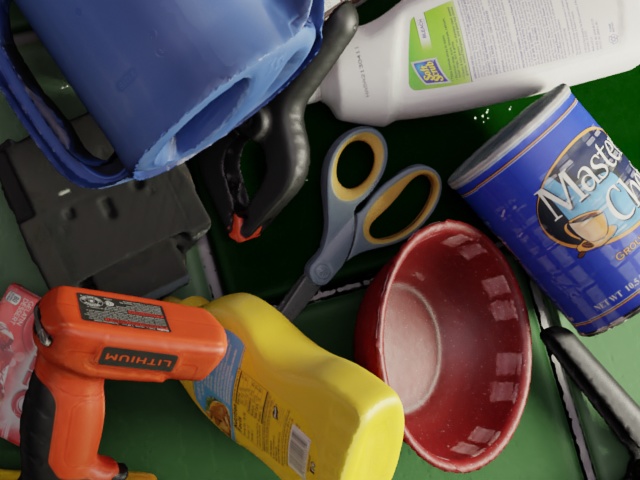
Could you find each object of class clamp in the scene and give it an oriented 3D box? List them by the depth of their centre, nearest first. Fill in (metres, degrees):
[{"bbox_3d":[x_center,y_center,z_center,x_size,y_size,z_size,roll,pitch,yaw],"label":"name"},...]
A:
[{"bbox_3d":[-0.049,-0.088,0.708,0.120,0.039,0.171,23,104,26],"label":"clamp"},{"bbox_3d":[0.225,0.170,0.746,0.210,0.036,0.164,21,83,-9],"label":"clamp"}]

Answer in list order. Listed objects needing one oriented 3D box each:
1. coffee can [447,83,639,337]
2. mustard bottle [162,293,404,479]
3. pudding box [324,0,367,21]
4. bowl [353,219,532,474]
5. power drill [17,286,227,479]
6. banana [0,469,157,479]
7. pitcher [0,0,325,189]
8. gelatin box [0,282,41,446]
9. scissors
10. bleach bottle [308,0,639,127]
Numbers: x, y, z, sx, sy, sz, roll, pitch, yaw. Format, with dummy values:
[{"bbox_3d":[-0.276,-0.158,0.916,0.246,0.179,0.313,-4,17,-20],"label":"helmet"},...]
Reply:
[{"bbox_3d":[0.170,-0.020,0.723,0.102,0.103,0.140,-41,92,-11],"label":"coffee can"},{"bbox_3d":[-0.037,0.087,0.661,0.192,0.096,0.058,32,41,34],"label":"mustard bottle"},{"bbox_3d":[-0.023,-0.199,0.741,0.090,0.039,0.113,-35,89,-11],"label":"pudding box"},{"bbox_3d":[0.072,0.070,0.700,0.161,0.055,0.162,9,78,-44],"label":"bowl"},{"bbox_3d":[-0.116,0.127,0.622,0.184,0.057,0.188,11,107,-25],"label":"power drill"},{"bbox_3d":[-0.201,0.153,0.657,0.197,0.070,0.037,15,54,-28],"label":"banana"},{"bbox_3d":[-0.127,-0.157,0.597,0.149,0.145,0.243,-37,88,-24],"label":"pitcher"},{"bbox_3d":[-0.188,0.083,0.687,0.073,0.030,0.089,30,80,-6],"label":"gelatin box"},{"bbox_3d":[-0.005,0.001,0.727,0.201,0.016,0.096,-37,108,-11],"label":"scissors"},{"bbox_3d":[0.097,-0.142,0.745,0.250,0.068,0.102,-13,85,-8],"label":"bleach bottle"}]
